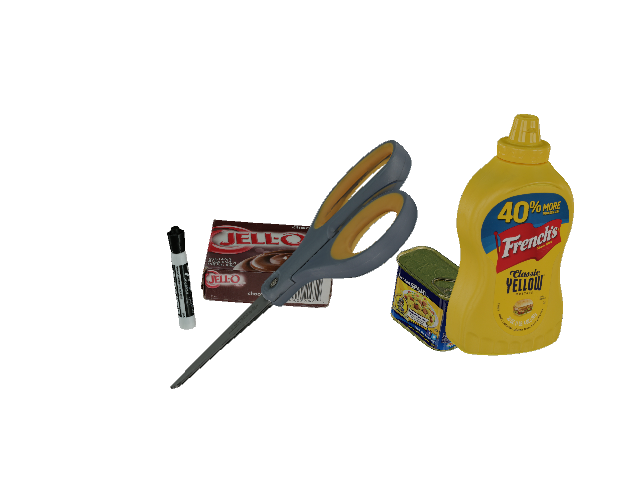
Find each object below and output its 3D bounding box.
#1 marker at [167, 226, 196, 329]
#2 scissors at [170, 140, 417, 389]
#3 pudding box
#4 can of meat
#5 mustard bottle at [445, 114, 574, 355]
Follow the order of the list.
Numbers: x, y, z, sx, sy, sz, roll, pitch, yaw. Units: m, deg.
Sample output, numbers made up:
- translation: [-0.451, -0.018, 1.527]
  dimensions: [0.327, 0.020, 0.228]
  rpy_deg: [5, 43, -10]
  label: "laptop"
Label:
- translation: [-0.154, 0.041, 1.184]
  dimensions: [0.020, 0.121, 0.020]
  rpy_deg: [-4, 23, 1]
  label: "marker"
- translation: [-0.013, 0.028, 0.605]
  dimensions: [0.016, 0.202, 0.096]
  rpy_deg: [37, 5, -26]
  label: "scissors"
- translation: [-0.046, 0.019, 0.954]
  dimensions: [0.113, 0.039, 0.090]
  rpy_deg: [6, 29, -3]
  label: "pudding box"
- translation: [0.130, 0.069, 1.245]
  dimensions: [0.057, 0.084, 0.102]
  rpy_deg: [-19, 41, -33]
  label: "can of meat"
- translation: [0.155, -0.006, 0.854]
  dimensions: [0.096, 0.192, 0.058]
  rpy_deg: [-4, 20, -19]
  label: "mustard bottle"
